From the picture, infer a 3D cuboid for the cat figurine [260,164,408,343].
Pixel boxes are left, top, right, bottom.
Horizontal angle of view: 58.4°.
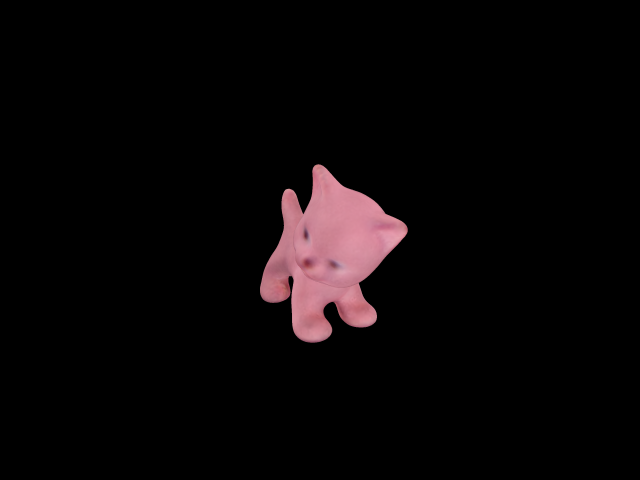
[{"bbox_3d":[0.004,0.001,0.400,0.067,0.118,0.127,-11,23,-26],"label":"cat figurine"}]
